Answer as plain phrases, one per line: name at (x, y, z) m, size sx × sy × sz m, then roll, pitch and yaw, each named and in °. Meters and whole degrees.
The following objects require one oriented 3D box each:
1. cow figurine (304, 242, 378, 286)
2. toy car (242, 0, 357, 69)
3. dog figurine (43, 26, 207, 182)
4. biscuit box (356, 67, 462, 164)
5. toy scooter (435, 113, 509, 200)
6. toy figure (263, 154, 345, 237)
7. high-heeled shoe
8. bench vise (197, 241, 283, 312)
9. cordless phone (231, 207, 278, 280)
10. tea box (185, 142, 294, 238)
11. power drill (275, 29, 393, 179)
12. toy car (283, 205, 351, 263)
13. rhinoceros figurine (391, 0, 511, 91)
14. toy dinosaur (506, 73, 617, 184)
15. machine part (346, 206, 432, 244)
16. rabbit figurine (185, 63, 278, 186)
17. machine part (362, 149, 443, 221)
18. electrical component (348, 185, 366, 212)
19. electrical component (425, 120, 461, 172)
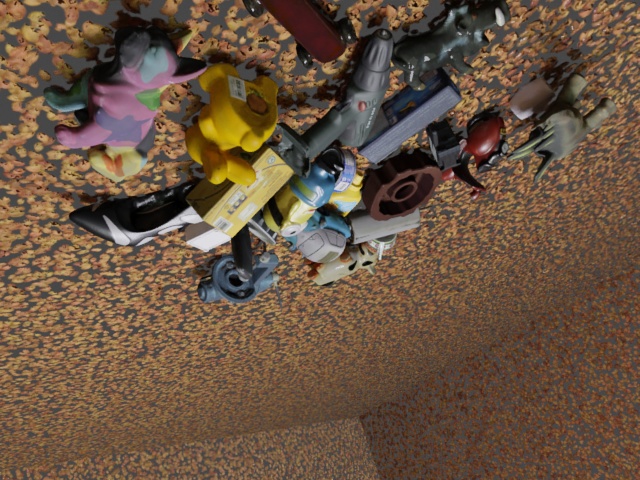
cow figurine at (0.069, 0.059, 1.395) m, size 0.195 × 0.085 × 0.127 m, roll -27°, pitch 145°, yaw 9°
toy car at (-0.025, -0.305, 0.727) m, size 0.089 × 0.053 × 0.202 m, roll -20°, pitch 158°, yaw 25°
dog figurine at (-0.245, -0.192, 0.734) m, size 0.219 × 0.108 × 0.191 m, roll -27°, pitch 150°, yaw 8°
biscuit box at (0.154, -0.225, 0.975) m, size 0.203 × 0.059 × 0.062 m, roll -34°, pitch 148°, yaw 25°
toy scooter at (0.325, -0.164, 1.113) m, size 0.075 × 0.135 × 0.184 m, roll 7°, pitch 141°, yaw -37°
toy figure at (-0.033, -0.084, 0.994) m, size 0.082 × 0.089 × 0.180 m, roll 8°, pitch 129°, yaw -46°
high-heeled shoe at (-0.299, -0.061, 0.955) m, size 0.248 × 0.086 × 0.145 m, roll 2°, pitch 143°, yaw -45°
bench vise at (-0.160, 0.085, 1.257) m, size 0.223 × 0.129 × 0.240 m, roll 4°, pitch 151°, yaw -35°
cordless phone at (-0.132, 0.000, 1.051) m, size 0.089 × 0.184 × 0.146 m, roll -15°, pitch 153°, yaw 13°
tea box at (-0.140, -0.097, 0.948) m, size 0.169 × 0.068 × 0.098 m, roll -46°, pitch 149°, yaw 1°
power drill at (0.024, -0.207, 0.860) m, size 0.207 × 0.086 × 0.232 m, roll -46°, pitch 166°, yaw -20°
toy car at (-0.002, -0.003, 1.099) m, size 0.109 × 0.103 × 0.161 m, roll -34°, pitch 144°, yaw 28°
rhinoceros figurine at (0.202, -0.316, 0.844) m, size 0.190 × 0.073 × 0.112 m, roll -23°, pitch 141°, yaw 9°
toy dinosaur at (0.461, -0.208, 1.037) m, size 0.198 × 0.105 × 0.471 m, roll -51°, pitch 158°, yaw 13°
machine part at (0.146, -0.046, 1.266) m, size 0.243 × 0.079 × 0.079 m, roll -16°, pitch 151°, yaw -9°
rabbit figurine at (-0.143, -0.162, 0.830) m, size 0.173 × 0.162 × 0.122 m, roll -21°, pitch 170°, yaw 40°
machine part at (0.175, -0.115, 1.163) m, size 0.179 × 0.056 × 0.179 m, roll -21°, pitch 149°, yaw -13°
electrical component at (0.089, -0.089, 1.210) m, size 0.063 × 0.021 × 0.094 m, roll 3°, pitch 142°, yaw -37°
electrical component at (0.244, -0.198, 1.068) m, size 0.048 × 0.075 × 0.119 m, roll -22°, pitch 149°, yaw 5°
